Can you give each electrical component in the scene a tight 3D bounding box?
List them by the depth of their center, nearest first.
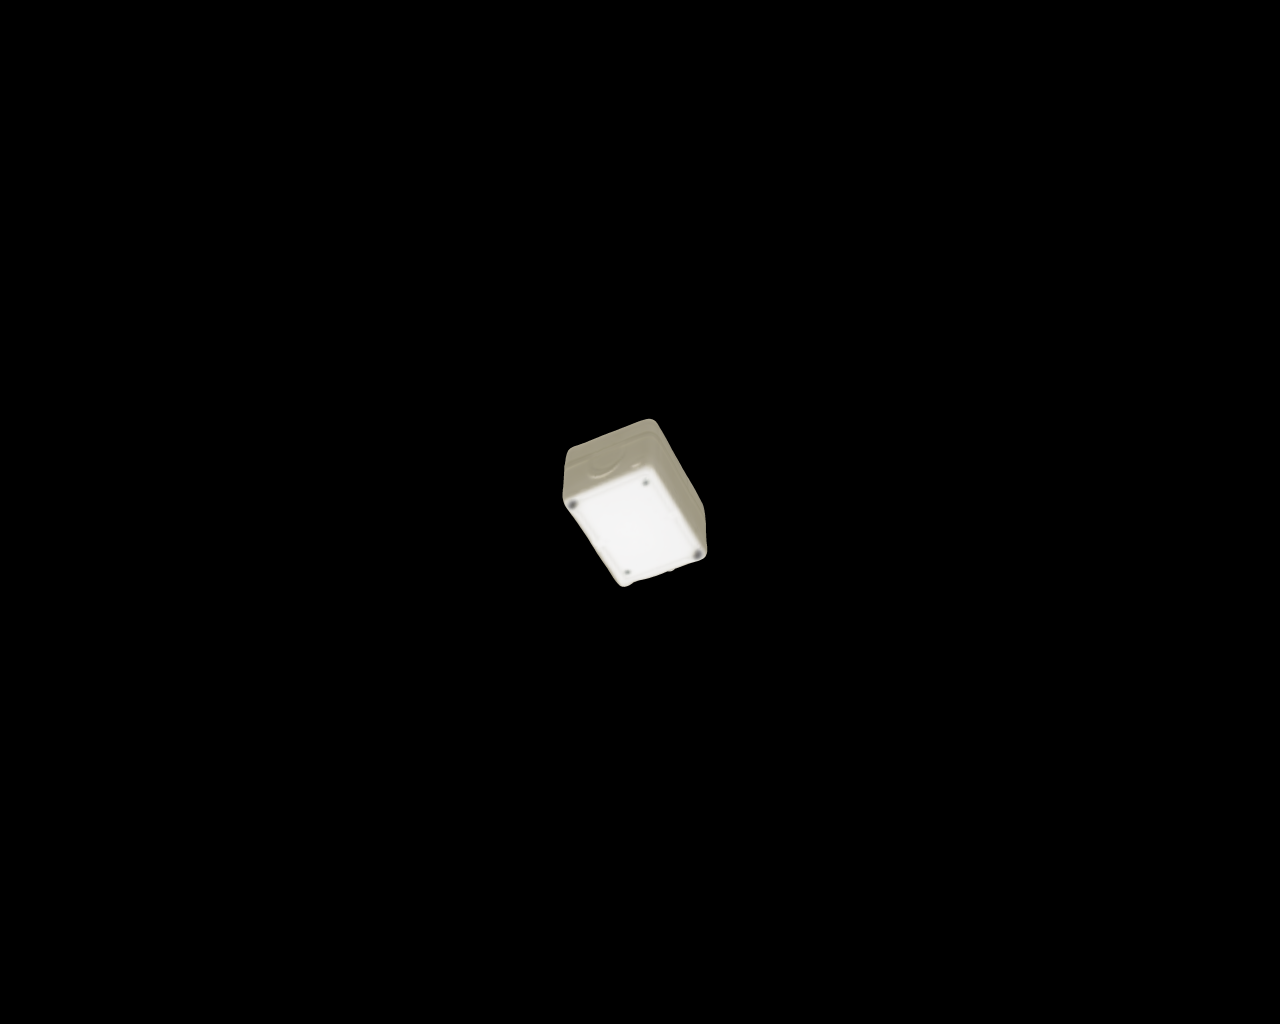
[{"bbox_3d":[0.001,-0.003,0.650,0.061,0.096,0.061,-21,36,16],"label":"electrical component"}]
